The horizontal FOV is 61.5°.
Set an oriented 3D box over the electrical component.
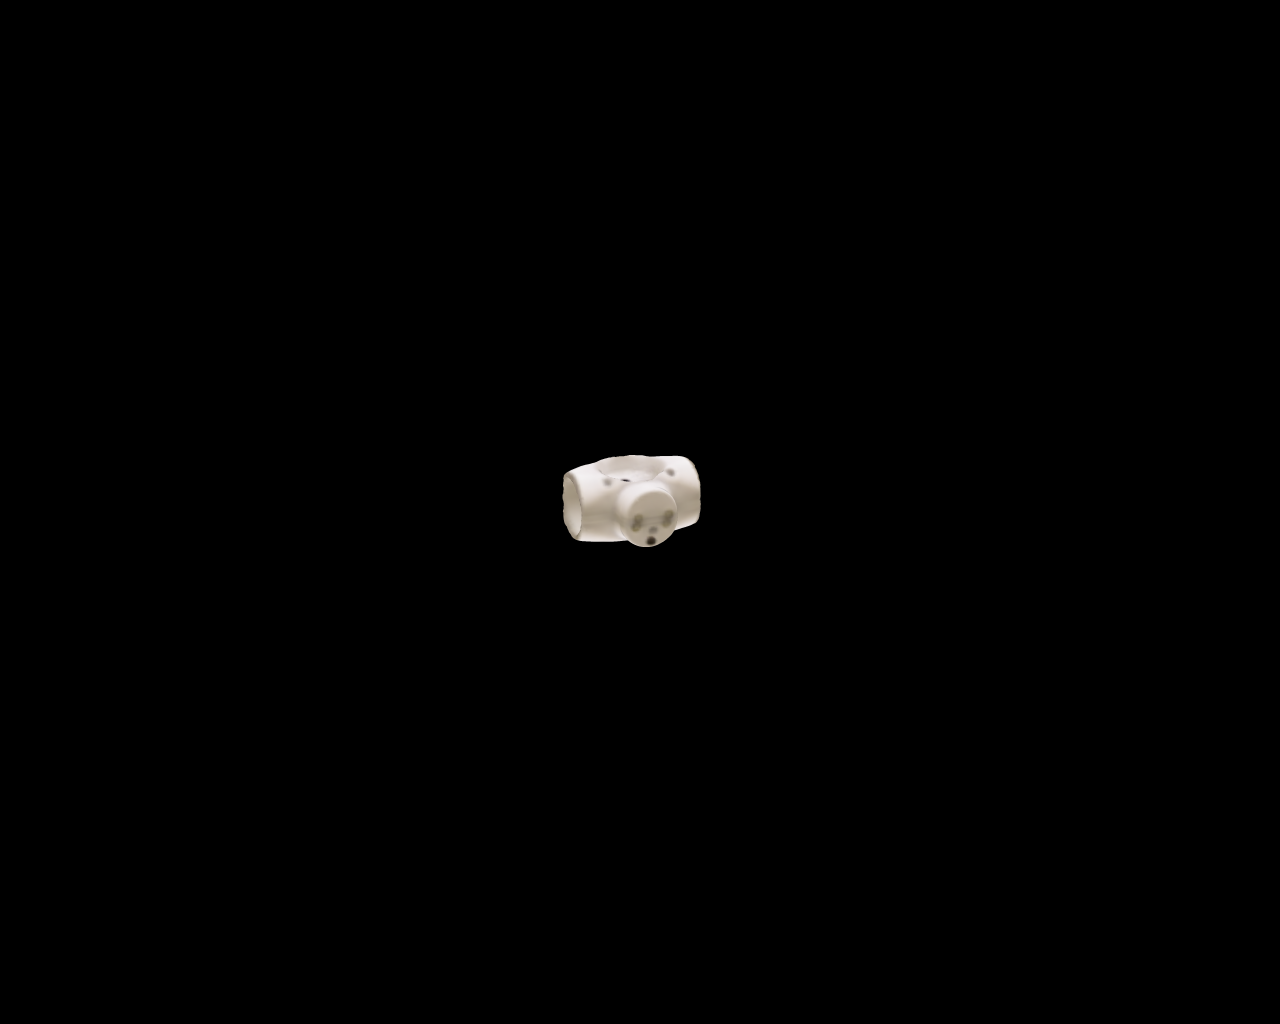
[{"bbox_3d":[0.001,-0.003,0.650,0.077,0.044,0.079,-8,24,-18],"label":"electrical component"}]
